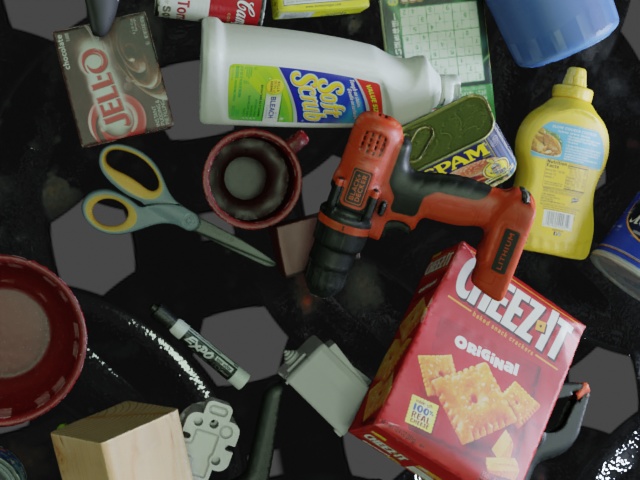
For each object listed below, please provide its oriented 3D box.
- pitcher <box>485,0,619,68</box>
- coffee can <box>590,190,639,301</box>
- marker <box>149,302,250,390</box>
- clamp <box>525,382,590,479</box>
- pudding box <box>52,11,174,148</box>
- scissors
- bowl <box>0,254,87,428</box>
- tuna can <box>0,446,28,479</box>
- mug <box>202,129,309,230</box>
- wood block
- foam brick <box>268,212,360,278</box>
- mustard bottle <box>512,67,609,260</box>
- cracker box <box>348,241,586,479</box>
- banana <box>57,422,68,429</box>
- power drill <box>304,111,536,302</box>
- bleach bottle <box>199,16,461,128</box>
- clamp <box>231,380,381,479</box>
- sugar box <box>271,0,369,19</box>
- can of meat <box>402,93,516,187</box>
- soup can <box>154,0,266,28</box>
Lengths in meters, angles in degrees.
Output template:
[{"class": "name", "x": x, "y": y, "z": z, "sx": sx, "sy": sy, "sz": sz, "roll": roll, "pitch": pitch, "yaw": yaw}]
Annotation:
[{"class": "pitcher", "x": 0.204, "y": -0.302, "z": 1.040, "sx": 0.149, "sy": 0.145, "sz": 0.243, "roll": -24, "pitch": 102, "yaw": 5}, {"class": "coffee can", "x": 0.359, "y": -0.009, "z": 1.091, "sx": 0.102, "sy": 0.103, "sz": 0.140, "roll": 38, "pitch": 86, "yaw": -10}, {"class": "marker", "x": -0.120, "y": 0.104, "z": 1.056, "sx": 0.121, "sy": 0.020, "sz": 0.020, "roll": 41, "pitch": 86, "yaw": -10}, {"class": "clamp", "x": 0.216, "y": 0.213, "z": 1.112, "sx": 0.171, "sy": 0.039, "sz": 0.120, "roll": -28, "pitch": 96, "yaw": -7}, {"class": "pudding box", "x": -0.196, "y": -0.152, "z": 1.015, "sx": 0.090, "sy": 0.039, "sz": 0.113, "roll": -15, "pitch": 96, "yaw": -8}, {"class": "scissors", "x": -0.147, "y": -0.010, "z": 1.046, "sx": 0.201, "sy": 0.016, "sz": 0.096, "roll": 43, "pitch": 88, "yaw": -10}, {"class": "bowl", "x": -0.301, "y": 0.091, "z": 1.005, "sx": 0.162, "sy": 0.055, "sz": 0.162, "roll": -1, "pitch": 94, "yaw": -10}, {"class": "tuna can", "x": -0.325, "y": 0.240, "z": 1.022, "sx": 0.086, "sy": 0.034, "sz": 0.086, "roll": -1, "pitch": 94, "yaw": -10}, {"class": "mug", "x": -0.060, "y": -0.066, "z": 1.023, "sx": 0.117, "sy": 0.081, "sz": 0.093, "roll": -42, "pitch": 99, "yaw": -5}, {"class": "wood block", "x": -0.171, "y": 0.266, "z": 1.003, "sx": 0.090, "sy": 0.091, "sz": 0.206, "roll": -19, "pitch": 102, "yaw": -42}, {"class": "foam brick", "x": -0.007, "y": 0.001, "z": 1.053, "sx": 0.078, "sy": 0.053, "sz": 0.051, "roll": -15, "pitch": 96, "yaw": -10}, {"class": "mustard bottle", "x": 0.244, "y": -0.081, "z": 1.088, "sx": 0.096, "sy": 0.058, "sz": 0.191, "roll": 11, "pitch": 92, "yaw": -12}, {"class": "cracker box", "x": 0.148, "y": 0.134, "z": 1.043, "sx": 0.164, "sy": 0.072, "sz": 0.213, "roll": 34, "pitch": 65, "yaw": -11}, {"class": "banana", "x": -0.257, "y": 0.280, "z": 1.038, "sx": 0.069, "sy": 0.037, "sz": 0.198, "roll": 22, "pitch": 88, "yaw": 8}, {"class": "power drill", "x": 0.091, "y": -0.008, "z": 0.988, "sx": 0.187, "sy": 0.057, "sz": 0.184, "roll": 19, "pitch": 108, "yaw": -1}, {"class": "bleach bottle", "x": 0.012, "y": -0.155, "z": 1.020, "sx": 0.250, "sy": 0.068, "sz": 0.103, "roll": 1, "pitch": 134, "yaw": -8}, {"class": "clamp", "x": -0.047, "y": 0.267, "z": 1.071, "sx": 0.164, "sy": 0.036, "sz": 0.210, "roll": 39, "pitch": 89, "yaw": -11}, {"class": "sugar box", "x": -0.009, "y": -0.308, "z": 1.035, "sx": 0.093, "sy": 0.048, "sz": 0.176, "roll": -6, "pitch": 92, "yaw": -12}, {"class": "can of meat", "x": 0.133, "y": -0.083, "z": 1.042, "sx": 0.102, "sy": 0.057, "sz": 0.083, "roll": -25, "pitch": 143, "yaw": 15}, {"class": "soup can", "x": -0.103, "y": -0.240, "z": 1.011, "sx": 0.102, "sy": 0.068, "sz": 0.068, "roll": 5, "pitch": 93, "yaw": -10}]
